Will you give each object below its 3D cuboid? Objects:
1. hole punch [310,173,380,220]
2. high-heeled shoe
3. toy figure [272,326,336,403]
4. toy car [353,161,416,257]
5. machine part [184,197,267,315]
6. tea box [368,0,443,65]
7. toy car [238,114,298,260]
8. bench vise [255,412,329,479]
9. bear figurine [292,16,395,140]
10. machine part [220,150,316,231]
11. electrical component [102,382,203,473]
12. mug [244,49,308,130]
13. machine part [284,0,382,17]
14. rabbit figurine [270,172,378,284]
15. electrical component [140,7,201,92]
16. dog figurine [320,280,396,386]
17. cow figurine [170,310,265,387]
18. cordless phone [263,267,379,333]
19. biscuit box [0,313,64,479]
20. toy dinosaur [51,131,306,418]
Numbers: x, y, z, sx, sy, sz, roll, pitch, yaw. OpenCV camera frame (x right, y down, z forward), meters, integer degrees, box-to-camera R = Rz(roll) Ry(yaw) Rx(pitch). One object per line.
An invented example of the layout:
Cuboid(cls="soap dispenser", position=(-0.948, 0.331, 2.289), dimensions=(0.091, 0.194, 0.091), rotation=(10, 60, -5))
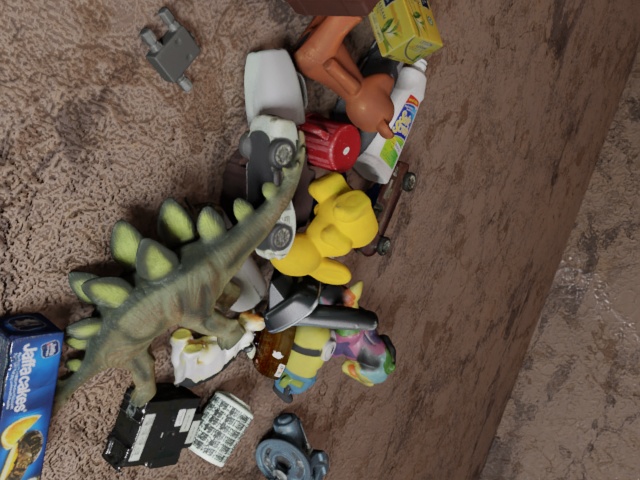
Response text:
Cuboid(cls="hole punch", position=(0.047, -0.051, 0.981), dimensions=(0.142, 0.092, 0.115), rotation=(-44, 141, -35))
Cuboid(cls="high-heeled shoe", position=(0.087, -0.255, 0.969), dimensions=(0.248, 0.086, 0.145), rotation=(-64, 179, 24))
Cuboid(cls="toy figure", position=(-0.037, 0.220, 0.989), dimensions=(0.089, 0.082, 0.180), rotation=(18, 122, -27))
Cuboid(cls="toy car", position=(0.118, -0.064, 1.060), dimensions=(0.053, 0.089, 0.202), rotation=(22, 91, -58))
Cuboid(cls="machine part", position=(-0.141, 0.028, 0.786), dimensions=(0.079, 0.079, 0.242), rotation=(-51, 140, -23))
Cuboid(cls="tea box", position=(0.125, -0.378, 0.862), dimensions=(0.098, 0.068, 0.169), rotation=(-12, 82, -50))
Cuboid(cls="toy car", position=(-0.069, -0.069, 0.733), dimensions=(0.056, 0.074, 0.201), rotation=(-20, 121, -44))
Cuboid(cls="bench vise", position=(-0.070, 0.473, 1.049), dimensions=(0.240, 0.129, 0.223), rotation=(-39, 130, -59))
Cuboid(cls="bear figurine", position=(0.059, -0.254, 0.817), dimensions=(0.195, 0.120, 0.132), rotation=(34, 108, -20))
Cuboid(cls="machine part", position=(-0.077, -0.067, 0.838), dimensions=(0.179, 0.056, 0.179), rotation=(-29, 129, -42))
Cuboid(cls="electrical component", position=(-0.240, 0.276, 0.801), dimensions=(0.134, 0.058, 0.115), rotation=(23, 90, -55))
Cuboid(cls="mug", position=(-0.059, -0.217, 0.767), dimensions=(0.109, 0.081, 0.107), rotation=(-25, 116, -39))
Cuboid(cls="machine part", position=(0.042, -0.396, 0.701), dimensions=(0.201, 0.201, 0.087), rotation=(-61, 141, -10))
Cuboid(cls="rabbit figurine", position=(-0.002, -0.003, 0.852), dimensions=(0.173, 0.122, 0.162), rotation=(-35, 142, -15))
Cuboid(cls="electrical component", position=(-0.177, -0.229, 0.657), dimensions=(0.063, 0.021, 0.093), rotation=(-56, 142, -17))
Cuboid(cls="dog figurine", position=(0.070, 0.173, 1.055), dimensions=(0.108, 0.192, 0.219), rotation=(-41, 152, -23))
Cuboid(cls="cow figurine", position=(-0.155, 0.172, 0.848), dimensions=(0.167, 0.068, 0.098), rotation=(-17, 126, -43))
Cuboid(cls="cordless phone", position=(0.004, 0.101, 0.891), dimensions=(0.147, 0.184, 0.088), rotation=(-85, -178, -74))
Cuboid(cls="biscuit box", position=(-0.348, 0.188, 0.614), dimensions=(0.059, 0.063, 0.202), rotation=(-1, 108, -53))
Cuboid(cls="toy dinosaur", position=(-0.176, 0.057, 0.668), dimensions=(0.471, 0.105, 0.198), rotation=(-40, 131, -4))
